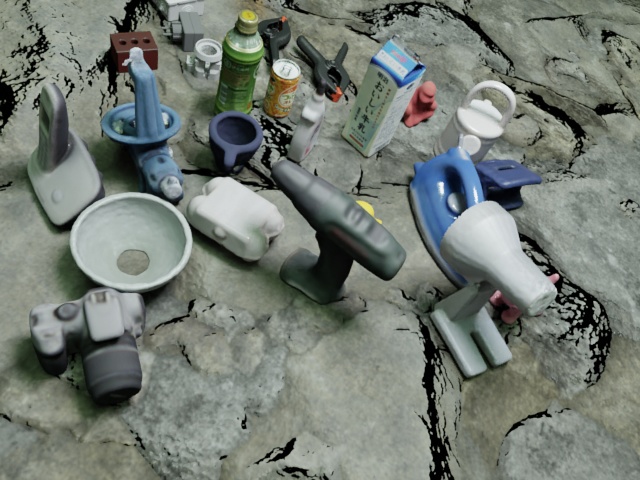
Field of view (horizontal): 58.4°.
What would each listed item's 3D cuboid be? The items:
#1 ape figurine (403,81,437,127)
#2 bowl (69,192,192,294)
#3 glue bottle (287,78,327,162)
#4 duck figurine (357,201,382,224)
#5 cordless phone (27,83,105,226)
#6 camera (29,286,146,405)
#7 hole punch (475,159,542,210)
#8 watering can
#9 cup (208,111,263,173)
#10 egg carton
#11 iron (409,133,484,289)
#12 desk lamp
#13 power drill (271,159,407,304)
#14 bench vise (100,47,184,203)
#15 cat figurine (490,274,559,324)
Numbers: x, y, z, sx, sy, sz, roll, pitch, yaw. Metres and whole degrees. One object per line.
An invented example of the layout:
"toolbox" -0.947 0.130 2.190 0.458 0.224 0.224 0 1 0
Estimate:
"ape figurine" 0.210 -0.290 1.190 0.078 0.092 0.076 9 55 -11
"bowl" -0.275 0.016 0.846 0.168 0.074 0.167 8 56 -12
"glue bottle" -0.015 -0.219 1.022 0.037 0.173 0.078 26 54 1
"duck figurine" 0.057 -0.035 0.978 0.104 0.086 0.077 29 54 3
"cordless phone" -0.375 -0.122 0.837 0.094 0.185 0.147 -25 68 -29
"camera" -0.292 0.140 0.743 0.143 0.100 0.136 -10 61 -23
"hole punch" 0.360 -0.121 1.127 0.109 0.091 0.101 -10 61 -23
"watering can" 0.306 -0.220 1.111 0.101 0.194 0.173 11 55 -10
"cup" -0.150 -0.148 0.981 0.092 0.095 0.118 11 55 -10
"egg carton" -0.138 -0.034 0.925 0.150 0.069 0.107 31 54 4
"iron" 0.251 -0.057 1.019 0.119 0.141 0.258 0 58 -17
"desk lamp" 0.262 0.075 0.891 0.118 0.213 0.203 -16 63 -25
"power drill" 0.008 0.003 0.861 0.229 0.208 0.076 31 54 4
"bench vise" -0.252 -0.171 0.886 0.207 0.219 0.122 44 56 13
"cat figurine" 0.351 0.088 0.970 0.128 0.117 0.067 -15 63 -25
